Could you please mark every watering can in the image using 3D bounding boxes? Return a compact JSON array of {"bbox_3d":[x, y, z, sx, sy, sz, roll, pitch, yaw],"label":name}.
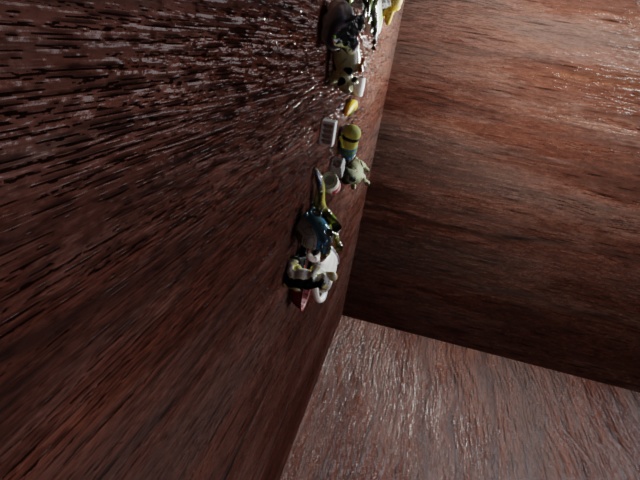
[{"bbox_3d":[0.004,0.104,2.104,0.339,0.104,0.230,80,22,-45],"label":"watering can"}]

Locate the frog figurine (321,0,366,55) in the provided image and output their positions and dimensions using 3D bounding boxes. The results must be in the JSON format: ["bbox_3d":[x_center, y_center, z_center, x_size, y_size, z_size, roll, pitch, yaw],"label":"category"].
[{"bbox_3d":[0.048,-0.596,1.418,0.134,0.123,0.163,81,-14,-48],"label":"frog figurine"}]

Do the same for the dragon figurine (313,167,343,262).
[{"bbox_3d":[0.006,-0.096,1.898,0.247,0.122,0.404,-103,-172,-69],"label":"dragon figurine"}]
